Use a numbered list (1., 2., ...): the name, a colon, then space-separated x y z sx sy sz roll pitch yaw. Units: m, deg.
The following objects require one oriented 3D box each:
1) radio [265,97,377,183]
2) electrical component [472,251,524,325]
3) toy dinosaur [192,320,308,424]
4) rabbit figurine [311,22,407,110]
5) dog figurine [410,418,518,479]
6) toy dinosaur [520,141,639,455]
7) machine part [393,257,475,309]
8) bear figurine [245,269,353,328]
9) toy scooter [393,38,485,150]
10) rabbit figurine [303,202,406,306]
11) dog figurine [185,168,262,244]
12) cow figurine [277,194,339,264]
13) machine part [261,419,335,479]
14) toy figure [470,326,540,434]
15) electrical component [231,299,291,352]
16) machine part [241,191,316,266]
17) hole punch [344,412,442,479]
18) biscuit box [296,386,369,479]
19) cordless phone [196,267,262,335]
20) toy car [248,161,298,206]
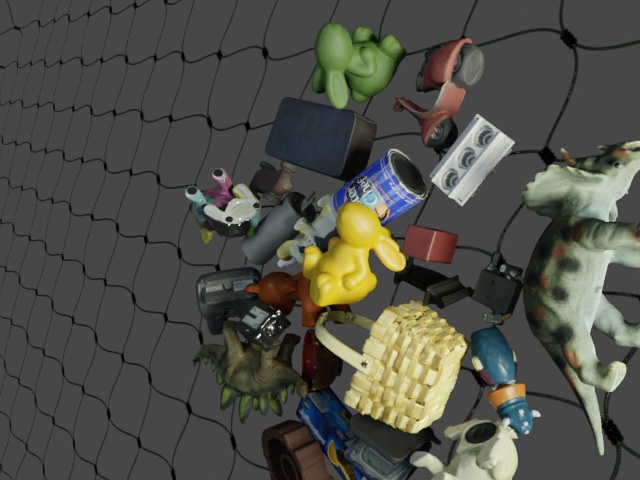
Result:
1. radio: -0.002 -0.203 1.079 0.230 0.073 0.131 24 99 40
2. electrical component: 0.270 0.077 0.809 0.078 0.045 0.102 33 106 39
3. toy dinosaur: -0.161 0.265 1.132 0.472 0.105 0.198 9 93 54
4. rabbit figurine: 0.045 -0.330 0.987 0.121 0.170 0.159 47 114 37
5. dog figurine: 0.243 0.375 0.778 0.172 0.121 0.190 -29 97 3
6. toy dinosaur: 0.337 0.058 0.712 0.192 0.131 0.404 26 106 54
7. machine part: 0.178 0.071 0.882 0.139 0.084 0.039 29 135 52
8. bear figurine: -0.048 0.114 1.044 0.196 0.120 0.132 -22 73 40
9. toy scooter: 0.191 -0.253 0.912 0.135 0.075 0.183 30 109 42
10. rabbit figurine: 0.060 0.020 0.896 0.122 0.162 0.173 -100 19 -62
11. dog figurine: -0.214 -0.048 1.183 0.192 0.108 0.219 39 156 11
12. cow figurine: -0.002 -0.002 1.037 0.167 0.068 0.098 -46 74 12
13. machine part: -0.044 0.421 1.000 0.180 0.056 0.179 28 125 48
14. toy figure: 0.267 0.204 0.784 0.064 0.057 0.154 -21 66 15
15. electrical component: -0.119 0.154 1.012 0.119 0.047 0.075 11 55 49
16. machine part: -0.089 -0.023 1.128 0.243 0.079 0.079 -41 59 32
17. hole punch: 0.111 0.332 0.875 0.142 0.116 0.092 25 120 39
18. biscuit box: 0.038 0.355 0.962 0.203 0.059 0.062 44 127 38
19. cordless phone: -0.194 0.151 1.195 0.184 0.147 0.089 92 165 -46
20. toy car: -0.104 -0.120 1.138 0.089 0.053 0.202 -65 24 -5
